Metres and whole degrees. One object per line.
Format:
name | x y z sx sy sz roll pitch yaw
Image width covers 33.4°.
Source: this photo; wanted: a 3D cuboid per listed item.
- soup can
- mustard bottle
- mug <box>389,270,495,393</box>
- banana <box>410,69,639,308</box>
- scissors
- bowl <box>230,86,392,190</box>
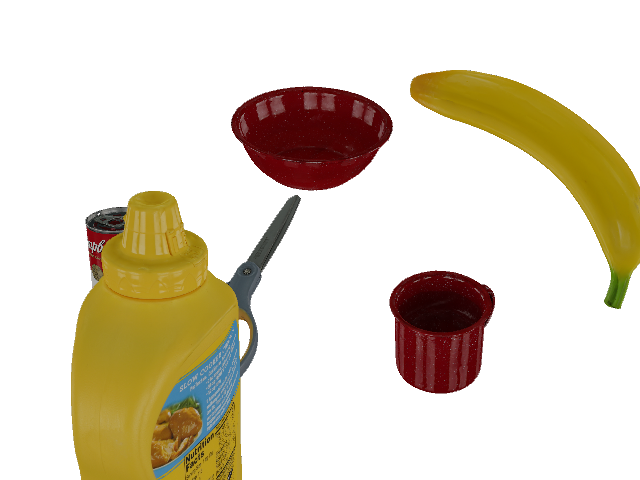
soup can | -0.209 0.024 1.125 0.068 0.102 0.068 0 23 0
mustard bottle | -0.066 0.070 0.445 0.058 0.192 0.096 12 28 19
mug | 0.120 0.083 1.004 0.117 0.081 0.093 -30 44 -31
banana | 0.141 -0.051 0.670 0.070 0.198 0.037 -43 -15 8
scissors | -0.077 0.033 0.831 0.096 0.016 0.201 1 44 10
bowl | -0.010 -0.097 1.078 0.162 0.055 0.162 1 34 -1
